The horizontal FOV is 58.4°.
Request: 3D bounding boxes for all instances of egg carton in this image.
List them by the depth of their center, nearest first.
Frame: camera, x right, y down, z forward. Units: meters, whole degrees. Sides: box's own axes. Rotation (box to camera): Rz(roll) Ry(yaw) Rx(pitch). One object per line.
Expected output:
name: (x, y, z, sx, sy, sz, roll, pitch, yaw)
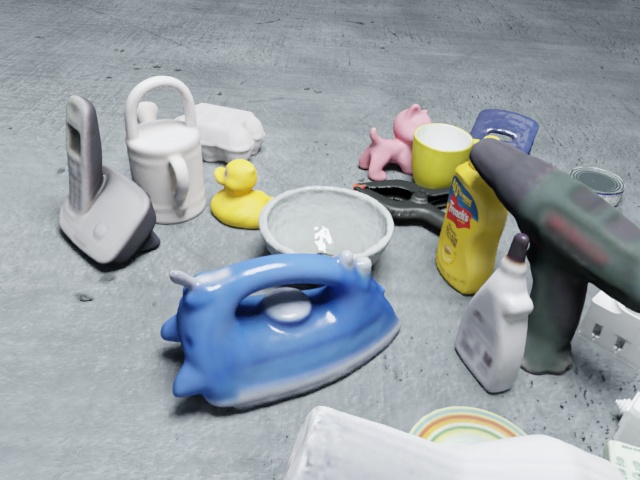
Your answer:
egg carton: (-0.171, -0.177, 0.958, 0.150, 0.069, 0.107, 12, 37, 12)

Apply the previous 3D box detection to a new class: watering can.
watering can: (-0.218, -0.131, 0.784, 0.172, 0.194, 0.101, 27, 42, 29)

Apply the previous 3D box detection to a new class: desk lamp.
desk lamp: (0.052, 0.191, 0.343, 0.203, 0.214, 0.118, 9, 36, 8)

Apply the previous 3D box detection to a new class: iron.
iron: (-0.027, 0.065, 0.573, 0.259, 0.141, 0.118, -11, 38, -19)

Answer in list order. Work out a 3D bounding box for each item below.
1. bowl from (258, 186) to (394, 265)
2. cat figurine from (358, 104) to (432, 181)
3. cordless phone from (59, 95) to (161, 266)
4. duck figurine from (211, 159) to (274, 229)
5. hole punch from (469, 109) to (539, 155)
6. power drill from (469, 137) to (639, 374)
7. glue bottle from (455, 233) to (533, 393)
bowl: (0.007, 0.003, 0.721, 0.167, 0.075, 0.167, 3, 36, -2)
cat figurine: (0.130, -0.169, 0.934, 0.128, 0.118, 0.067, -15, 39, -24)
cordless phone: (-0.270, -0.073, 0.706, 0.147, 0.185, 0.094, 30, 43, 32)
duck figurine: (-0.105, -0.070, 0.802, 0.104, 0.086, 0.078, 18, 38, 19)
hole punch: (0.302, -0.159, 0.958, 0.108, 0.091, 0.101, 18, 38, 20)
power drill: (0.229, 0.026, 0.593, 0.076, 0.208, 0.228, -24, 44, -33)
glue bottle: (0.178, 0.067, 0.563, 0.037, 0.173, 0.078, -9, 38, -17)
